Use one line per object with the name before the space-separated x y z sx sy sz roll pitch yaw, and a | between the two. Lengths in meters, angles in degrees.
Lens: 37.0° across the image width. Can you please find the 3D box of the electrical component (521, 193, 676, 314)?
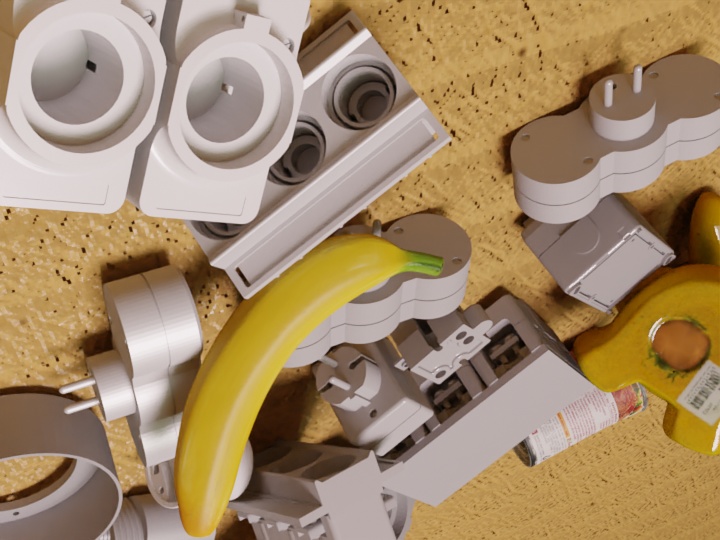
electrical component | 0.156 -0.018 0.702 0.062 0.061 0.096 -44 150 16

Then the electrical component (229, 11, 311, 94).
electrical component | -0.055 -0.094 0.470 0.044 0.044 0.065 3 137 -38

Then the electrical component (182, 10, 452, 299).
electrical component | -0.025 -0.053 0.519 0.121 0.078 0.063 -38 166 8

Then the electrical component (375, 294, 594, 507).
electrical component | 0.077 0.093 0.768 0.150 0.061 0.089 -40 143 12

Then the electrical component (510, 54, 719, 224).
electrical component | 0.150 -0.087 0.617 0.138 0.052 0.073 -26 144 -7

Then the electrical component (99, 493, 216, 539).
electrical component | -0.142 0.172 0.719 0.081 0.043 0.043 1 133 -36

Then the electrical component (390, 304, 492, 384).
electrical component | 0.044 0.034 0.680 0.066 0.055 0.048 -42 143 14

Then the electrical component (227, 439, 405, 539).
electrical component | -0.032 0.150 0.695 0.079 0.063 0.121 -23 -172 -32

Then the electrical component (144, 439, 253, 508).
electrical component | -0.101 0.122 0.681 0.047 0.055 0.055 9 128 -47

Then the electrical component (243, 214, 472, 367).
electrical component | 0.000 0.000 0.611 0.138 0.052 0.073 -18 142 -17

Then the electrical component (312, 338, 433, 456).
electrical component | -0.002 0.072 0.683 0.047 0.065 0.077 -41 143 12

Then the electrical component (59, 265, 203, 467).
electrical component | -0.127 0.060 0.590 0.074 0.052 0.138 -17 142 -19

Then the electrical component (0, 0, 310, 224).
electrical component | -0.068 -0.113 0.364 0.105 0.060 0.186 3 110 -38

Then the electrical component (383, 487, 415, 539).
electrical component | -0.018 0.221 0.780 0.089 0.062 0.150 38 65 -53
